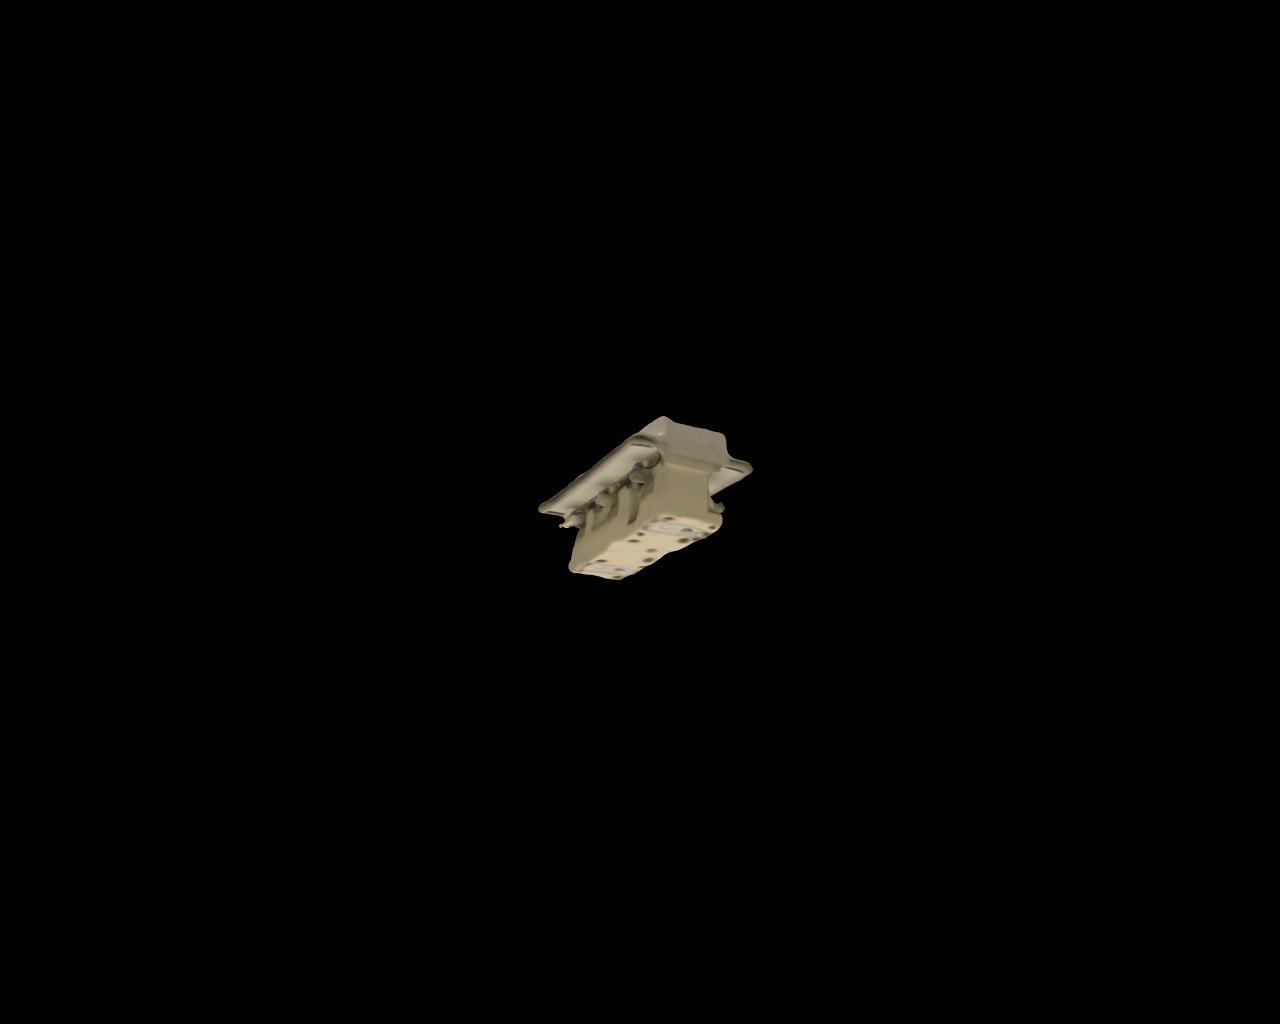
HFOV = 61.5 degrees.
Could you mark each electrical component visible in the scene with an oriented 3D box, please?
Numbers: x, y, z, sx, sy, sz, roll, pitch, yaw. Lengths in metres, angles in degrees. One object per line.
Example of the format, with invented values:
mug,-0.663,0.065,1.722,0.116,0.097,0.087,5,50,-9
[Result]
electrical component,0.001,-0.003,0.650,0.079,0.063,0.121,13,-26,-29
